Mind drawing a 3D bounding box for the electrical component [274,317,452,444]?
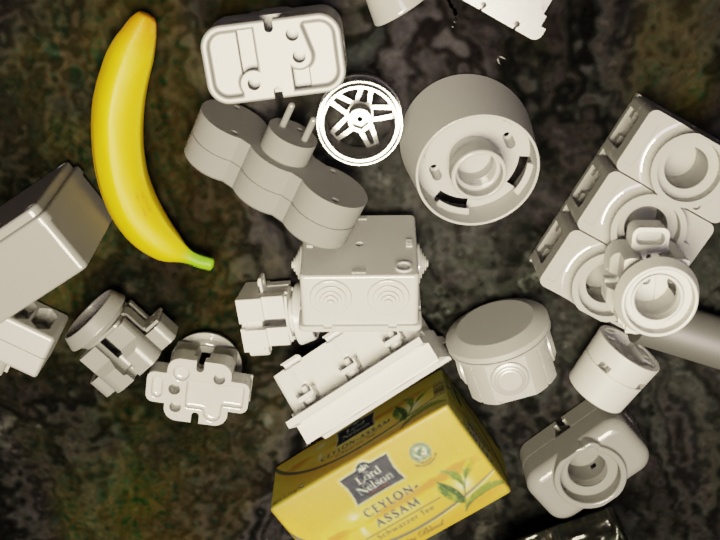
[{"bbox_3d":[0.000,0.074,0.831,0.121,0.079,0.063,-34,78,13],"label":"electrical component"}]

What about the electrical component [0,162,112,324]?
[{"bbox_3d":[-0.244,-0.015,0.778,0.109,0.108,0.056,-31,110,12],"label":"electrical component"}]

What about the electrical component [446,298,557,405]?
[{"bbox_3d":[0.110,0.061,0.821,0.080,0.080,0.051,-18,116,7],"label":"electrical component"}]

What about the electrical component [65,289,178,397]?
[{"bbox_3d":[-0.189,0.052,0.832,0.078,0.058,0.057,-40,109,14],"label":"electrical component"}]

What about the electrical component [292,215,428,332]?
[{"bbox_3d":[0.000,0.000,0.789,0.100,0.099,0.048,-1,124,1],"label":"electrical component"}]

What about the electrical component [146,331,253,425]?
[{"bbox_3d":[-0.123,0.083,0.843,0.078,0.057,0.058,8,111,-3],"label":"electrical component"}]

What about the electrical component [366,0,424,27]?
[{"bbox_3d":[0.016,-0.202,0.738,0.045,0.045,0.055,-30,108,11],"label":"electrical component"}]

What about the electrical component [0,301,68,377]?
[{"bbox_3d":[-0.285,0.057,0.839,0.083,0.047,0.075,27,109,-10],"label":"electrical component"}]

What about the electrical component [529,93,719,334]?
[{"bbox_3d":[0.205,-0.039,0.790,0.089,0.061,0.150,27,109,-10],"label":"electrical component"}]

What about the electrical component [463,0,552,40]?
[{"bbox_3d":[0.092,-0.202,0.731,0.089,0.055,0.050,27,109,-10],"label":"electrical component"}]

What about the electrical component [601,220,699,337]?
[{"bbox_3d":[0.201,0.012,0.744,0.058,0.057,0.078,1,111,0],"label":"electrical component"}]

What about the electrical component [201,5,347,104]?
[{"bbox_3d":[-0.058,-0.152,0.750,0.095,0.059,0.053,-7,111,3],"label":"electrical component"}]

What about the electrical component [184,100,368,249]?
[{"bbox_3d":[-0.054,-0.082,0.758,0.138,0.052,0.073,34,120,10],"label":"electrical component"}]

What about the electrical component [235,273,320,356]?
[{"bbox_3d":[-0.062,0.034,0.830,0.055,0.048,0.066,-4,111,10],"label":"electrical component"}]

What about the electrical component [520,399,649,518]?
[{"bbox_3d":[0.180,0.152,0.866,0.095,0.059,0.053,-38,106,14],"label":"electrical component"}]

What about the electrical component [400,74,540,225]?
[{"bbox_3d":[0.081,-0.085,0.786,0.099,0.064,0.099,-3,124,-4],"label":"electrical component"}]

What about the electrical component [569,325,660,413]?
[{"bbox_3d":[0.197,0.078,0.841,0.055,0.055,0.047,29,112,-10],"label":"electrical component"}]
